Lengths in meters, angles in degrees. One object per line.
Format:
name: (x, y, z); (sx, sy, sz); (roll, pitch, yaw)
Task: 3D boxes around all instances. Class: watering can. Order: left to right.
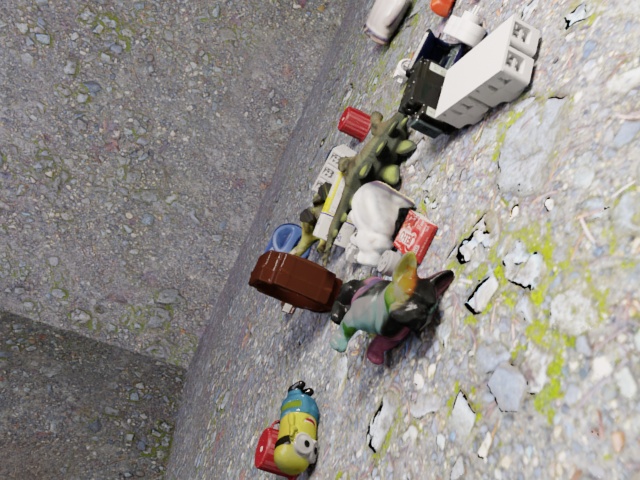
watering can: (0.231, -0.789, 1.739); (0.220, 0.103, 0.356); (-59, 17, 32)

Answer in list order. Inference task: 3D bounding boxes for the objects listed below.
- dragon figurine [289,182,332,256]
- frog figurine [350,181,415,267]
dragon figurine: (0.005, -0.076, 1.501); (0.414, 0.122, 0.241); (-53, 7, -13)
frog figurine: (0.104, -0.032, 1.031); (0.160, 0.121, 0.139); (-57, 33, -3)
